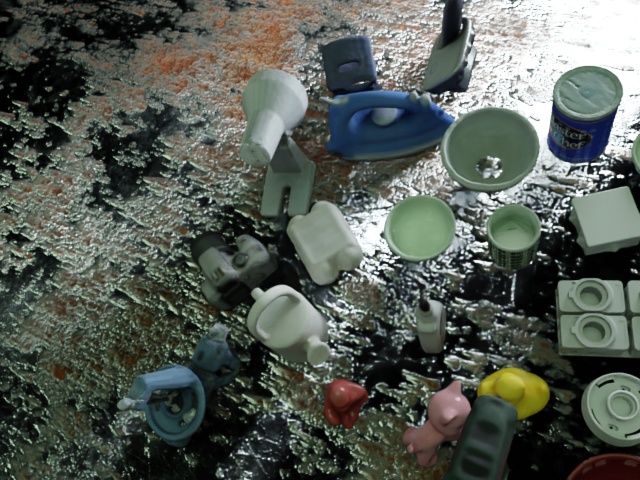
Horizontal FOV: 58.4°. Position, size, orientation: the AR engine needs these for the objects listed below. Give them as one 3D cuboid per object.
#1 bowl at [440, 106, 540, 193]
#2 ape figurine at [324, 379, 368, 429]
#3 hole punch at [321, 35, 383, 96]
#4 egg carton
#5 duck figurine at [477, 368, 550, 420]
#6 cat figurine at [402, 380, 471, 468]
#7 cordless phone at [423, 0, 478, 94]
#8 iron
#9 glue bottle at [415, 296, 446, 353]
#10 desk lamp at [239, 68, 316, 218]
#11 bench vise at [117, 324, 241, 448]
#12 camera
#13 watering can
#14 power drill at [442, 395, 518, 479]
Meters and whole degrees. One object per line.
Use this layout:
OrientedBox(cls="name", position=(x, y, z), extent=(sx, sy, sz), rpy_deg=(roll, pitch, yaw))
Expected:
OrientedBox(cls="bowl", position=(0.298, -0.147, 1.010), extent=(0.167, 0.075, 0.167), rpy_deg=(-6, 66, 14))
OrientedBox(cls="ape figurine", position=(0.036, 0.252, 0.906), extent=(0.078, 0.092, 0.076), rpy_deg=(-25, 62, 5))
OrientedBox(cls="hole punch", position=(0.064, -0.347, 1.160), extent=(0.108, 0.091, 0.101), rpy_deg=(-10, 65, 13))
OrientedBox(cls="egg carton", position=(0.010, 0.004, 1.035), extent=(0.107, 0.069, 0.150), rpy_deg=(-32, 62, 2))
OrientedBox(cls="duck figurine", position=(0.285, 0.223, 0.846), extent=(0.104, 0.086, 0.077), rpy_deg=(-6, 66, 15))
OrientedBox(cls="cat figurine", position=(0.175, 0.270, 0.841), extent=(0.128, 0.118, 0.067), rpy_deg=(-42, 62, -4))
OrientedBox(cls="cordless phone", position=(0.237, -0.374, 1.065), extent=(0.094, 0.185, 0.147), rpy_deg=(6, 69, 20))
OrientedBox(cls="iron", position=(0.127, -0.233, 1.062), extent=(0.257, 0.142, 0.118), rpy_deg=(-3, 66, 16))
OrientedBox(cls="glue bottle", position=(0.167, 0.119, 0.878), extent=(0.037, 0.173, 0.078), rpy_deg=(1, 67, 18))
OrientedBox(cls="desk lamp", position=(-0.079, -0.174, 1.058), extent=(0.117, 0.214, 0.203), rpy_deg=(0, 67, 17))
OrientedBox(cls="bench vise", position=(-0.234, 0.224, 0.928), extent=(0.121, 0.220, 0.207), rpy_deg=(6, 69, 19))
OrientedBox(cls="camera", position=(-0.175, 0.034, 1.060), extent=(0.143, 0.101, 0.136), rpy_deg=(-39, 62, -2))
OrientedBox(cls="watering can", position=(-0.051, 0.133, 0.926), extent=(0.172, 0.194, 0.101), rpy_deg=(16, 73, 23))
OrientedBox(cls="power drill", position=(0.203, 0.326, 0.756), extent=(0.075, 0.209, 0.230), rpy_deg=(16, 73, 23))
